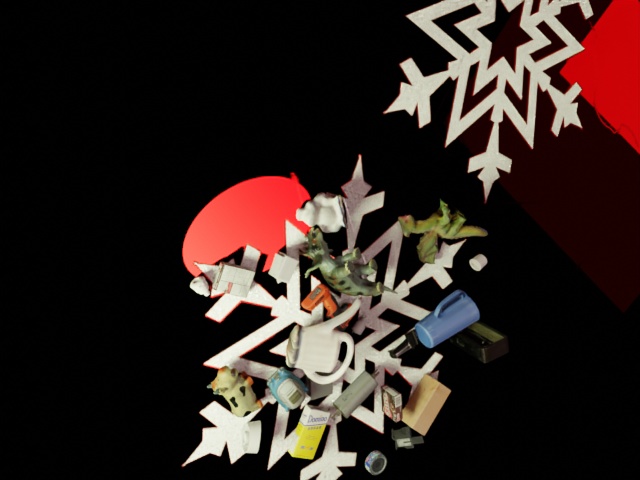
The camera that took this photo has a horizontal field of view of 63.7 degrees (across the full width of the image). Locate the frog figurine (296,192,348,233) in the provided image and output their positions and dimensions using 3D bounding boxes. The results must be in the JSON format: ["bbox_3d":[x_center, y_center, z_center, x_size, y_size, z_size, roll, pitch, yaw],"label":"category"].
[{"bbox_3d":[0.005,-0.085,1.690,0.159,0.125,0.135,-10,120,9],"label":"frog figurine"}]

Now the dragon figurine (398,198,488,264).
[{"bbox_3d":[0.463,-0.015,1.976,0.406,0.124,0.241,29,102,-30],"label":"dragon figurine"}]

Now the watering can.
[{"bbox_3d":[0.009,0.327,1.698,0.224,0.106,0.342,10,111,-9],"label":"watering can"}]
